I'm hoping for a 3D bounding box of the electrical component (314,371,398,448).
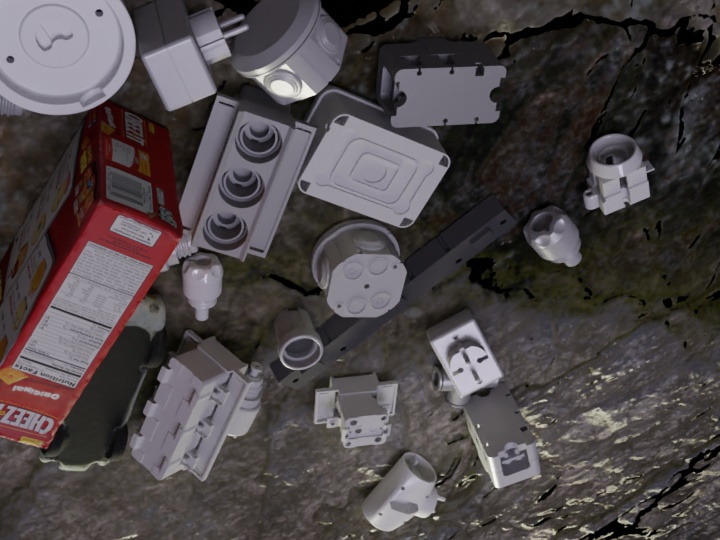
[{"bbox_3d":[-0.001,0.136,1.035,0.081,0.063,0.042,-5,127,-14],"label":"electrical component"}]

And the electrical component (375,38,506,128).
[{"bbox_3d":[0.062,-0.149,0.851,0.089,0.055,0.050,-5,126,-14],"label":"electrical component"}]

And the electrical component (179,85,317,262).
[{"bbox_3d":[-0.092,-0.078,0.847,0.079,0.063,0.121,17,119,-14],"label":"electrical component"}]

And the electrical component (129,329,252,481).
[{"bbox_3d":[-0.157,0.127,0.970,0.063,0.079,0.121,-21,143,-55],"label":"electrical component"}]

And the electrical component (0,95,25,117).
[{"bbox_3d":[-0.271,-0.127,0.775,0.078,0.040,0.040,8,122,-23],"label":"electrical component"}]

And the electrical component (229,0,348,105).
[{"bbox_3d":[-0.053,-0.165,0.791,0.080,0.080,0.051,-39,132,12],"label":"electrical component"}]

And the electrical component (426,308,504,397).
[{"bbox_3d":[0.101,0.083,1.008,0.047,0.076,0.065,-28,104,4],"label":"electrical component"}]

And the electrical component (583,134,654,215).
[{"bbox_3d":[0.227,-0.087,0.955,0.066,0.048,0.055,-23,136,0],"label":"electrical component"}]

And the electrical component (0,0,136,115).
[{"bbox_3d":[-0.213,-0.170,0.749,0.108,0.060,0.108,-7,126,-10],"label":"electrical component"}]

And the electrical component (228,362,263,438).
[{"bbox_3d":[-0.111,0.119,1.003,0.040,0.040,0.078,14,119,-26],"label":"electrical component"}]

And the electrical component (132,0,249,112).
[{"bbox_3d":[-0.116,-0.164,0.769,0.076,0.083,0.047,-22,128,-1],"label":"electrical component"}]

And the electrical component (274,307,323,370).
[{"bbox_3d":[-0.057,0.061,0.974,0.040,0.046,0.040,-8,127,-11],"label":"electrical component"}]

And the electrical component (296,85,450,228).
[{"bbox_3d":[0.005,-0.093,0.874,0.113,0.057,0.078,18,118,-27],"label":"electrical component"}]

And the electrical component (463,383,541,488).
[{"bbox_3d":[0.143,0.169,1.086,0.050,0.089,0.055,-19,128,-3],"label":"electrical component"}]

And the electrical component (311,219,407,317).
[{"bbox_3d":[0.000,0.000,0.944,0.080,0.051,0.080,-8,127,-11],"label":"electrical component"}]

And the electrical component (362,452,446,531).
[{"bbox_3d":[0.055,0.239,1.140,0.079,0.043,0.077,25,115,-30],"label":"electrical component"}]

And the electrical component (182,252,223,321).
[{"bbox_3d":[-0.136,0.017,0.925,0.035,0.035,0.061,-4,128,-15],"label":"electrical component"}]

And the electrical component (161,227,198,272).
[{"bbox_3d":[-0.164,-0.019,0.887,0.078,0.040,0.040,-14,128,-6],"label":"electrical component"}]

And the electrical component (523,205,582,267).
[{"bbox_3d":[0.181,-0.027,0.986,0.043,0.043,0.062,-38,128,12],"label":"electrical component"}]
